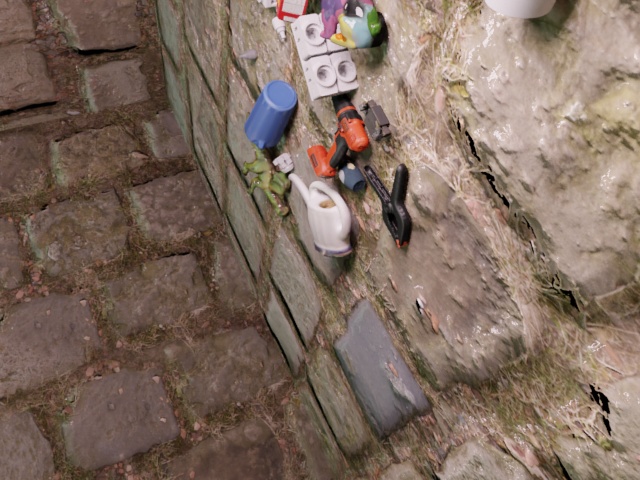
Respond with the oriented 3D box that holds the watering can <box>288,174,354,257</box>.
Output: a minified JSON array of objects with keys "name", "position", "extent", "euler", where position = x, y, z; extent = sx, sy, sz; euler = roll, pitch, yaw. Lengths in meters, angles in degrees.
[{"name":"watering can","position":[0.005,-0.078,1.545],"extent":[0.352,0.105,0.220],"euler":[35,139,57]}]

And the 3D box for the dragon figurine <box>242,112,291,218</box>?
[{"name":"dragon figurine","position":[-0.182,-0.262,1.930],"extent":[0.245,0.124,0.401],"euler":[25,134,40]}]
